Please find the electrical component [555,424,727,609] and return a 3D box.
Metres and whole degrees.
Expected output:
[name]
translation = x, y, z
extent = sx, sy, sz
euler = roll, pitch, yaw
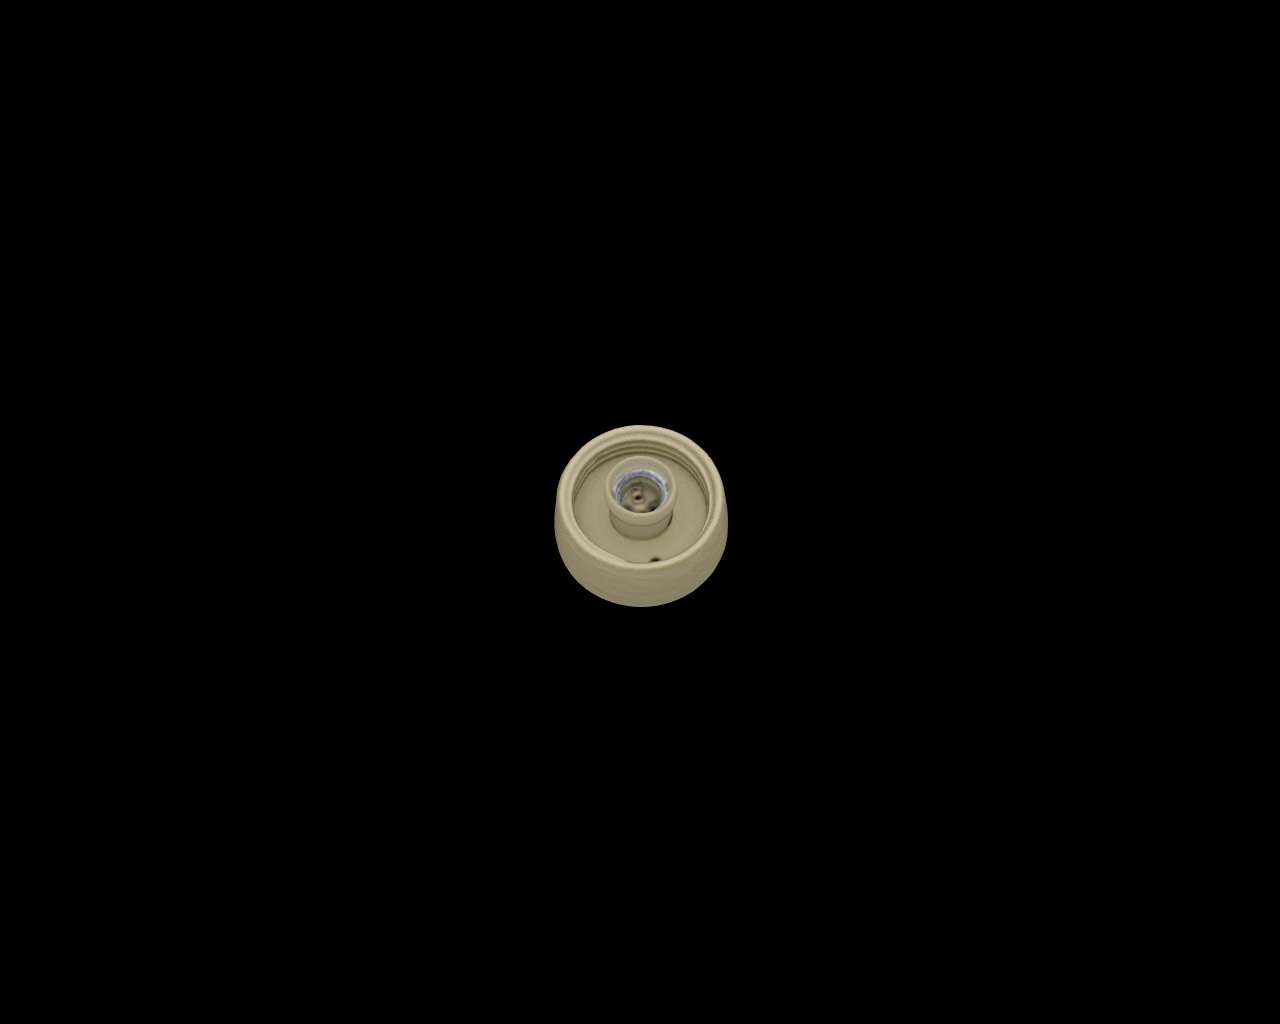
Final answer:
[electrical component]
translation = 0.001, -0.003, 0.650
extent = 0.108, 0.108, 0.060
euler = 0, -27, 0
